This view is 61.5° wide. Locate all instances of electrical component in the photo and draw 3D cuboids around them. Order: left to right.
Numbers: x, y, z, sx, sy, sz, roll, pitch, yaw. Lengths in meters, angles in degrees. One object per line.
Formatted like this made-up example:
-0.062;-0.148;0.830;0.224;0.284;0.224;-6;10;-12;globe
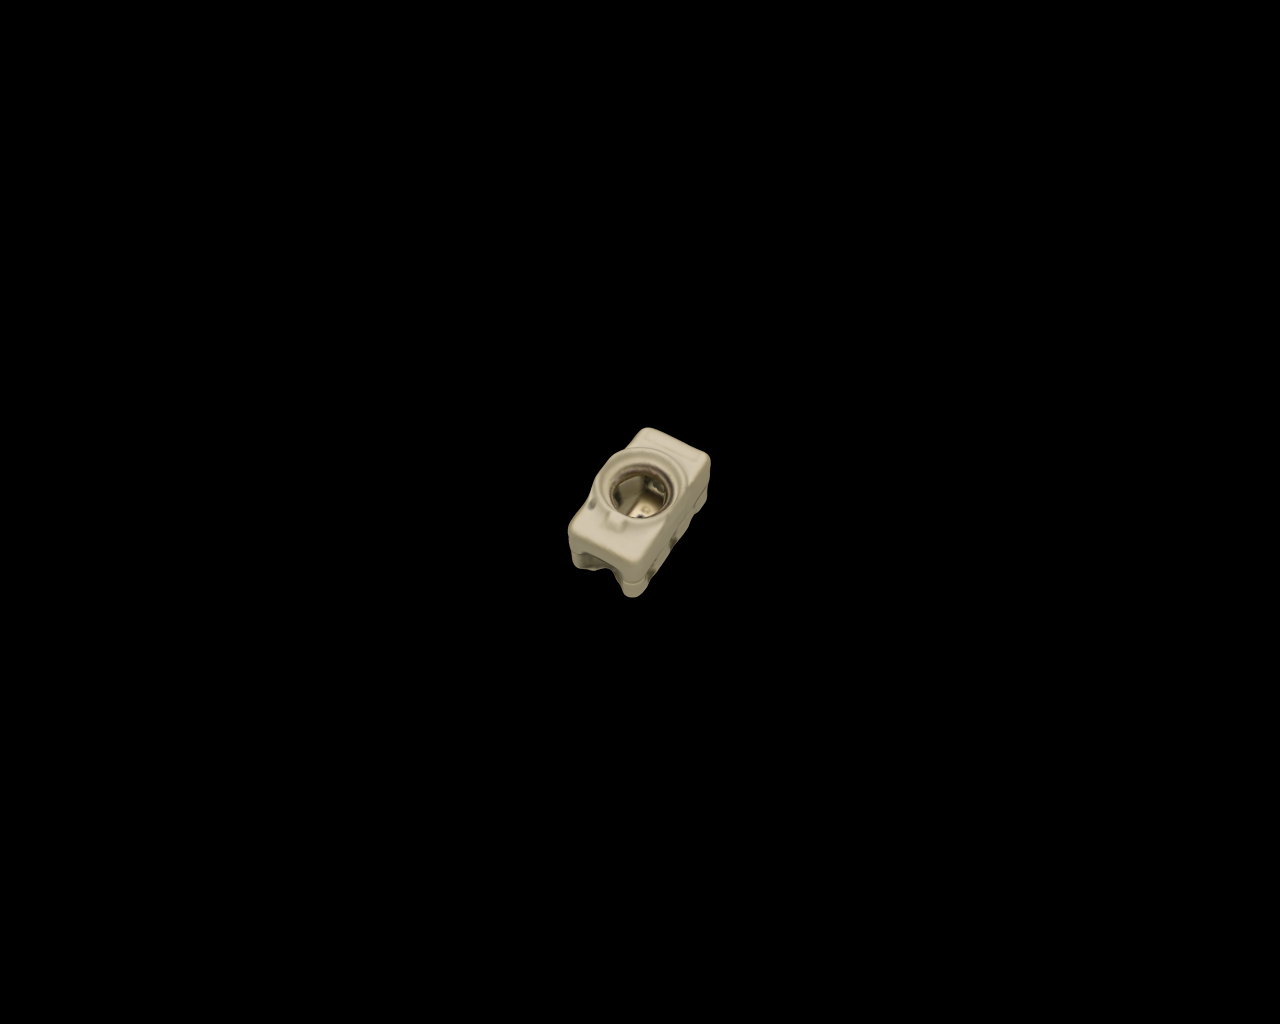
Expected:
0.001;-0.003;0.650;0.050;0.090;0.055;28;-28;16;electrical component
